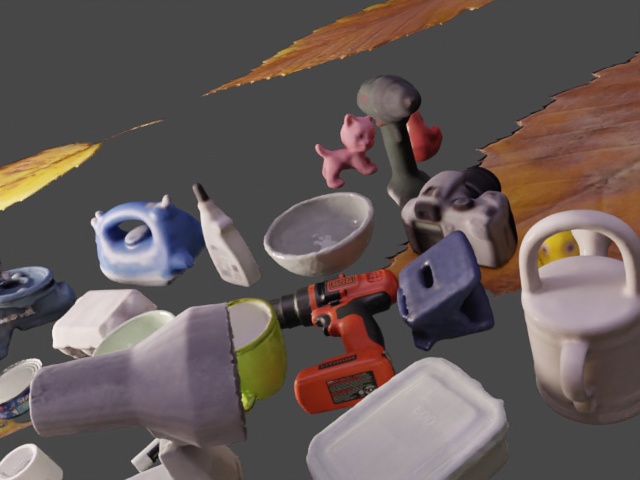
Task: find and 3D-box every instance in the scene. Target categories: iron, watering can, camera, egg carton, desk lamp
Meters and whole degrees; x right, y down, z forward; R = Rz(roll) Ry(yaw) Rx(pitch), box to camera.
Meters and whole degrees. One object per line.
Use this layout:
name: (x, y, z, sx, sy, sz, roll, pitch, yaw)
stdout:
iron: (-0.316, -0.007, 0.986, 0.257, 0.142, 0.119, -5, 34, 27)
watering can: (0.226, 0.052, 0.493, 0.100, 0.194, 0.173, -13, 31, 14)
camera: (0.198, -0.047, 0.764, 0.142, 0.101, 0.137, 12, 44, 44)
egg carton: (-0.315, 0.125, 0.844, 0.150, 0.069, 0.107, -5, 34, 27)
desk lamp: (-0.138, 0.173, 0.510, 0.203, 0.214, 0.117, -22, 30, -1)

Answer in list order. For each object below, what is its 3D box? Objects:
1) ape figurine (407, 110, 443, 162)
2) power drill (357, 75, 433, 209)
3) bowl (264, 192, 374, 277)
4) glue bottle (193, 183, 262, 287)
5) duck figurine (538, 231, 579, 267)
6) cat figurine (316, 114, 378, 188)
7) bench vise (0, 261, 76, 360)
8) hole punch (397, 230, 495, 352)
ape figurine: (0.174, -0.192, 1.022, 0.077, 0.092, 0.076, -2, 35, 30)
power drill: (0.124, -0.159, 0.883, 0.075, 0.209, 0.229, -23, 30, -3)
bowl: (0.008, 0.003, 0.831, 0.167, 0.075, 0.167, -16, 30, 10)
glue bottle: (-0.146, -0.009, 0.850, 0.077, 0.173, 0.037, 11, 43, 43)
duck figurine: (0.265, 0.018, 0.631, 0.077, 0.086, 0.105, -4, 34, 27)
cat figurine: (0.053, -0.174, 1.044, 0.128, 0.118, 0.067, -24, 30, -4)
bench vise: (-0.525, 0.080, 0.901, 0.121, 0.220, 0.208, 7, 41, 40)
hole punch: (0.135, 0.054, 0.649, 0.101, 0.091, 0.108, -16, 30, 10)
